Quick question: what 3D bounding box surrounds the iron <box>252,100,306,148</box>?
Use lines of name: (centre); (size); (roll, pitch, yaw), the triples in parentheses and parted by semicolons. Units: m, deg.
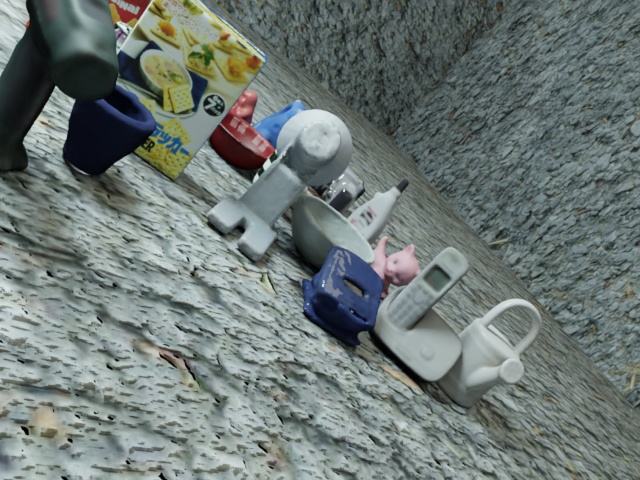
iron: (-0.080, -0.261, 1.293); (0.119, 0.141, 0.258); (36, 18, -19)

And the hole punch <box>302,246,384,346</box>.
hole punch: (0.038, 0.079, 0.817); (0.109, 0.091, 0.101); (36, 18, -19)

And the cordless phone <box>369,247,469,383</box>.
cordless phone: (0.180, 0.114, 0.886); (0.147, 0.185, 0.094); (43, 17, 2)

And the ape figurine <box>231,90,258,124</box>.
ape figurine: (-0.170, -0.284, 1.235); (0.076, 0.092, 0.077); (35, 18, -21)

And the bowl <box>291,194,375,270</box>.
bowl: (0.009, 0.003, 0.964); (0.168, 0.074, 0.167); (38, 17, -14)

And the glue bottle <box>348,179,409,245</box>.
glue bottle: (0.126, -0.064, 1.220); (0.078, 0.173, 0.037); (52, 19, 28)

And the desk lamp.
desk lamp: (-0.042, -0.096, 0.853); (0.118, 0.213, 0.203); (40, 17, -6)

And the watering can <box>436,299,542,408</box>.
watering can: (0.282, 0.180, 0.934); (0.101, 0.194, 0.172); (31, 20, -32)

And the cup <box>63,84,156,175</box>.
cup: (-0.253, -0.130, 0.672); (0.092, 0.095, 0.117); (36, 18, -19)

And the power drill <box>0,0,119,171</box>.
power drill: (-0.277, -0.182, 0.550); (0.076, 0.208, 0.229); (17, 30, -54)

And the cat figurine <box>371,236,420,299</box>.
cat figurine: (0.133, 0.047, 1.059); (0.067, 0.117, 0.127); (26, 23, -43)

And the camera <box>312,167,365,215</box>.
camera: (0.029, -0.131, 1.289); (0.137, 0.100, 0.143); (42, 17, -2)
